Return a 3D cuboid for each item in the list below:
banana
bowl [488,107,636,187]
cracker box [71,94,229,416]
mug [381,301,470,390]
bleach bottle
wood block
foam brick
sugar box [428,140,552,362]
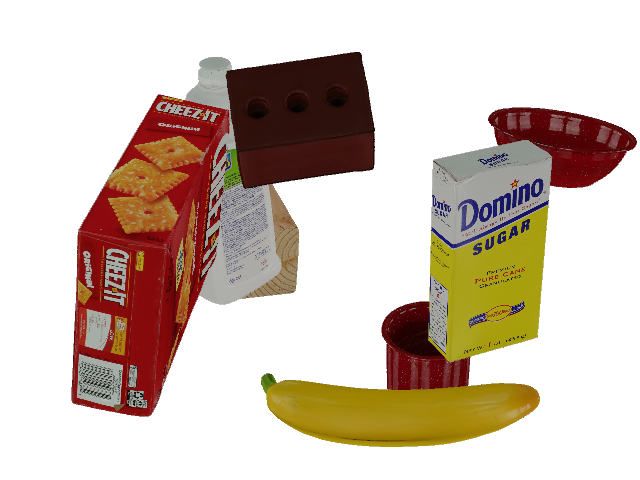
[{"bbox_3d":[0.045,0.111,0.717,0.198,0.037,0.069,3,30,14],"label":"banana"},{"bbox_3d":[0.260,-0.099,1.174,0.162,0.055,0.162,6,22,-3],"label":"bowl"},{"bbox_3d":[-0.129,0.007,0.842,0.072,0.164,0.213,12,34,2],"label":"cracker box"},{"bbox_3d":[0.115,0.115,1.065,0.093,0.081,0.117,24,41,34],"label":"mug"},{"bbox_3d":[-0.091,-0.063,1.055,0.068,0.251,0.102,26,42,33],"label":"bleach bottle"},{"bbox_3d":[-0.098,-0.019,1.328,0.090,0.090,0.206,-6,29,-16],"label":"wood block"},{"bbox_3d":[-0.011,-0.067,0.602,0.078,0.053,0.051,-9,-20,0],"label":"foam brick"},{"bbox_3d":[0.141,0.010,0.897,0.093,0.176,0.048,-14,33,-20],"label":"sugar box"}]
